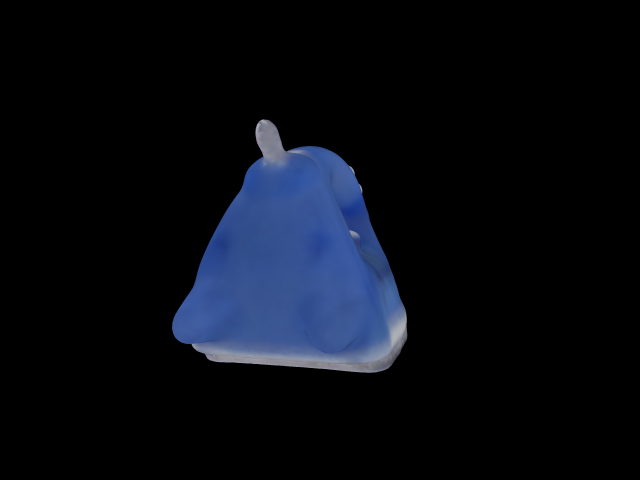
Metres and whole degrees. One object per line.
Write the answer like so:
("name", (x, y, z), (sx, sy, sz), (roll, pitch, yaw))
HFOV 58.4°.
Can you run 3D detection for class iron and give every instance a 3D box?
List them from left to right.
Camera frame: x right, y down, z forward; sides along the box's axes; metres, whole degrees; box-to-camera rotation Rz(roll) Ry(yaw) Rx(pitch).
("iron", (0.004, 0.001, 0.400), (0.118, 0.141, 0.259), (1, 5, 16))
